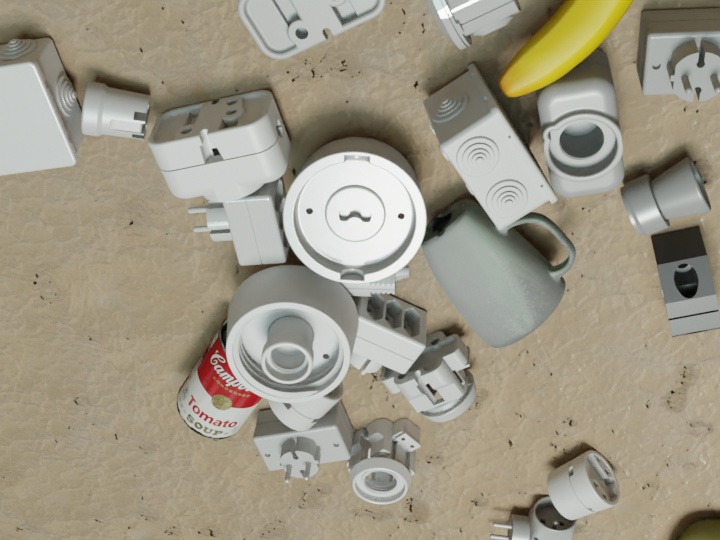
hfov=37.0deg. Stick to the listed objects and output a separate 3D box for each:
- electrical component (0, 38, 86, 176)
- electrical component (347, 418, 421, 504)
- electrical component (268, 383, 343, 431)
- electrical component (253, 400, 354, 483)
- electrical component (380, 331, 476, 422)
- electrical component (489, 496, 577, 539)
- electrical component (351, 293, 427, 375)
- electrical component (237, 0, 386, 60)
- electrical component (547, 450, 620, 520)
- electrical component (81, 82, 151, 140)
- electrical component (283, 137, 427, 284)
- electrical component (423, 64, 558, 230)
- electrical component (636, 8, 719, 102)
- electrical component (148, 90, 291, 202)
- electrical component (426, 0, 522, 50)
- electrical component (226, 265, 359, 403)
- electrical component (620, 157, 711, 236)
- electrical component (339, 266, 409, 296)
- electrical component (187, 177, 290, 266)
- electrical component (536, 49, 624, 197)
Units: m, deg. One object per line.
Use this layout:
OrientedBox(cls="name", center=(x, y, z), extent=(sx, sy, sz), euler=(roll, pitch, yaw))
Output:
OrientedBox(cls="electrical component", center=(-0.263, -0.123, 0.811), extent=(0.100, 0.048, 0.099), euler=(-6, 127, 11))
OrientedBox(cls="electrical component", center=(0.021, 0.184, 1.021), extent=(0.078, 0.057, 0.058), euler=(-35, 118, 28))
OrientedBox(cls="electrical component", center=(-0.048, 0.110, 0.972), extent=(0.055, 0.055, 0.047), euler=(36, 120, -21))
OrientedBox(cls="electrical component", center=(-0.054, 0.168, 1.004), extent=(0.083, 0.075, 0.047), euler=(-11, 127, 14))
OrientedBox(cls="electrical component", center=(0.067, 0.096, 0.947), extent=(0.078, 0.058, 0.057), euler=(-24, 119, 23))
OrientedBox(cls="electrical component", center=(0.171, 0.266, 1.080), extent=(0.079, 0.043, 0.077), euler=(7, 129, 1))
OrientedBox(cls="electrical component", center=(0.011, 0.063, 0.932), extent=(0.066, 0.047, 0.076), euler=(25, 127, -13))
OrientedBox(cls="electrical component", center=(-0.030, -0.191, 0.726), extent=(0.095, 0.059, 0.053), euler=(-21, 123, 21))
OrientedBox(cls="electrical component", center=(0.211, 0.206, 1.021), extent=(0.047, 0.055, 0.055), euler=(-34, 118, 32))
OrientedBox(cls="electrical component", center=(-0.184, -0.119, 0.813), extent=(0.046, 0.040, 0.040), euler=(8, 129, -8))
OrientedBox(cls="electrical component", center=(-0.003, -0.050, 0.830), extent=(0.108, 0.060, 0.108), euler=(1, 116, 2))
OrientedBox(cls="electrical component", center=(0.091, -0.087, 0.773), extent=(0.048, 0.099, 0.099), euler=(-32, 120, 13))
OrientedBox(cls="electrical component", center=(0.227, -0.139, 0.729), extent=(0.066, 0.076, 0.047), euler=(-1, 128, 6))
OrientedBox(cls="electrical component", center=(-0.104, -0.091, 0.817), extent=(0.095, 0.053, 0.059), euler=(-10, 127, 13))
OrientedBox(cls="electrical component", center=(0.069, -0.190, 0.705), extent=(0.051, 0.080, 0.080), euler=(-23, 123, 16))
OrientedBox(cls="electrical component", center=(-0.056, 0.057, 0.860), extent=(0.108, 0.060, 0.108), euler=(1, 122, 2))
OrientedBox(cls="electrical component", center=(0.232, -0.055, 0.817), extent=(0.055, 0.045, 0.045), euler=(-23, 123, 23))
OrientedBox(cls="electrical component", center=(0.000, 0.000, 0.885), extent=(0.081, 0.043, 0.043), euler=(2, 129, 5))
OrientedBox(cls="electrical component", center=(-0.099, -0.042, 0.859), extent=(0.077, 0.047, 0.065), euler=(-3, 128, 9))
OrientedBox(cls="electrical component", center=(0.159, -0.103, 0.777), extent=(0.054, 0.059, 0.095), euler=(-8, 127, 12))
